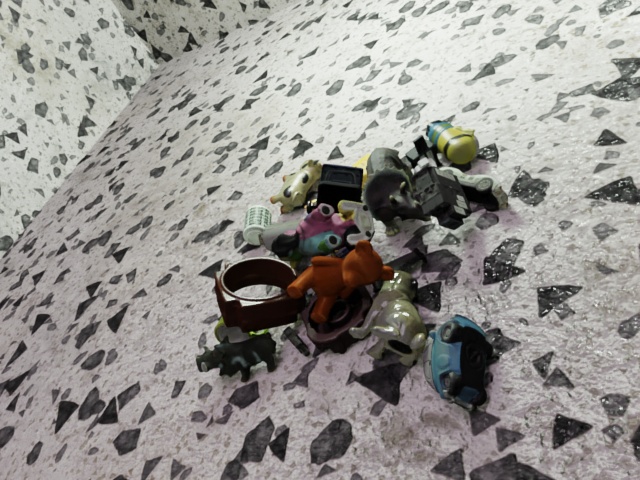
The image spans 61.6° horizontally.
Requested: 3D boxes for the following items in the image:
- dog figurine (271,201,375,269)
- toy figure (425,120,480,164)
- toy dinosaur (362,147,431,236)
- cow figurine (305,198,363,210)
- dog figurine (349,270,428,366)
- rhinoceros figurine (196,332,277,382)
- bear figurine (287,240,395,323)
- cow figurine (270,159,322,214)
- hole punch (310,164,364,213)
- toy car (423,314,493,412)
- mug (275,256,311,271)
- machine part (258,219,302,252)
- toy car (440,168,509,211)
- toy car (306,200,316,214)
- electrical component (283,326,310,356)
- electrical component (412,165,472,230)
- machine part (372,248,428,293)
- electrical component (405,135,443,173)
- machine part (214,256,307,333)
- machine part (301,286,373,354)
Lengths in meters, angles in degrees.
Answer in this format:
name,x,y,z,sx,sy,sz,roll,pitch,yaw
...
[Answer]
name,x,y,z,sx,sy,sz,roll,pitch,yaw
dog figurine,-0.003,-0.004,1.234,0.219,0.191,0.108,-30,71,52
toy figure,0.339,-0.254,1.401,0.089,0.082,0.180,-34,42,-8
toy dinosaur,0.170,-0.158,1.341,0.131,0.192,0.405,-22,41,14
cow figurine,0.044,-0.096,1.470,0.167,0.098,0.068,-25,10,27
dog figurine,0.170,0.137,1.076,0.173,0.121,0.190,5,51,42
rhinoceros figurine,-0.189,0.267,1.229,0.190,0.112,0.073,-17,42,12
bear figurine,0.046,0.085,1.117,0.196,0.120,0.132,-16,30,50
cow figurine,-0.056,-0.175,1.634,0.127,0.085,0.195,-9,41,41
hole punch,0.050,-0.123,1.328,0.142,0.115,0.092,6,49,0
toy car,0.237,0.222,0.959,0.103,0.109,0.161,-28,42,50
mug,-0.075,0.038,1.401,0.107,0.109,0.081,-23,38,39
machine part,-0.071,-0.014,1.474,0.243,0.079,0.079,-10,43,30
toy car,0.351,-0.122,1.255,0.056,0.073,0.202,-48,38,-15
toy car,-0.003,-0.042,1.358,0.089,0.053,0.202,3,43,12
electrical component,-0.056,0.223,1.208,0.021,0.063,0.094,-41,35,-6
electrical component,0.272,-0.089,1.184,0.058,0.115,0.134,-38,52,39
machine part,0.174,0.064,1.224,0.139,0.039,0.084,-29,31,12
electrical component,0.265,-0.225,1.402,0.075,0.119,0.048,-39,37,0
machine part,-0.147,0.123,1.300,0.201,0.087,0.201,-8,31,-18
machine part,0.045,0.167,1.198,0.179,0.056,0.179,-22,37,18
